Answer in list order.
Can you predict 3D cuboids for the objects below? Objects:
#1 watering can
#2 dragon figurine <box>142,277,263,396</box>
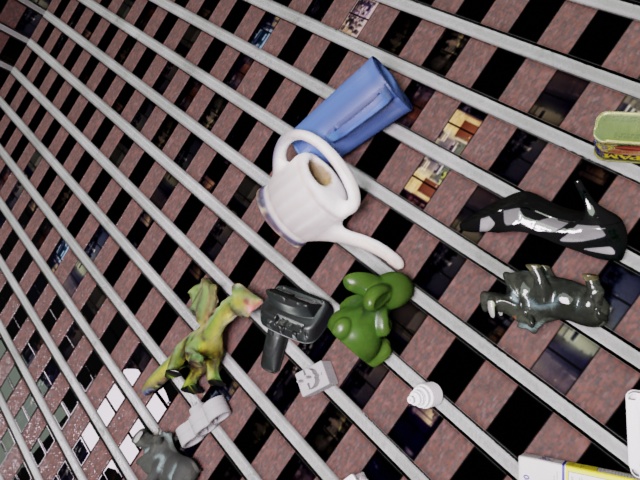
[{"bbox_3d":[0.003,-0.052,1.035,0.221,0.105,0.348,-35,88,40],"label":"watering can"},{"bbox_3d":[-0.279,0.206,1.165,0.406,0.121,0.248,-23,48,37],"label":"dragon figurine"}]
